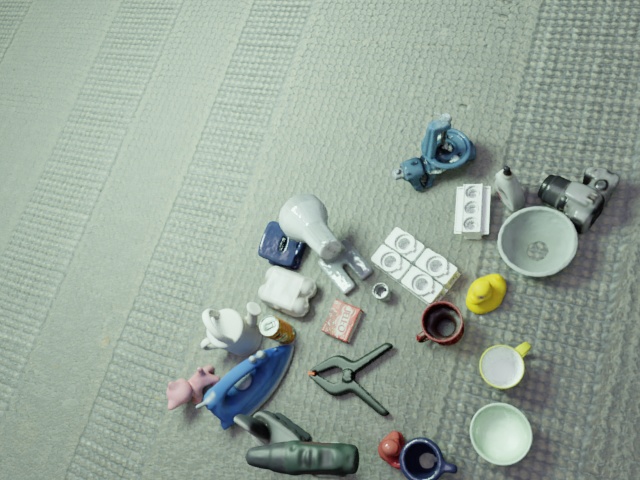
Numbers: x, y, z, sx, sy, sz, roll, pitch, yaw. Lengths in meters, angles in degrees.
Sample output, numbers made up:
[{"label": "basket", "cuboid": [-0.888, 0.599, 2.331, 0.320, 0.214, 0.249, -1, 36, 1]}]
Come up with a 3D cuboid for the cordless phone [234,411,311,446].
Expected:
[{"label": "cordless phone", "cuboid": [-0.113, 0.444, 1.284, 0.147, 0.185, 0.094, 22, 79, 27]}]

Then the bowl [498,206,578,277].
[{"label": "bowl", "cuboid": [0.488, 0.013, 1.289, 0.167, 0.075, 0.167, -7, 67, 18]}]

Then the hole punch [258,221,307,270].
[{"label": "hole punch", "cuboid": [-0.095, 0.012, 1.500, 0.100, 0.091, 0.109, 12, 74, 24]}]

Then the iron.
[{"label": "iron", "cuboid": [-0.180, 0.331, 1.378, 0.258, 0.142, 0.118, -45, 61, -1]}]

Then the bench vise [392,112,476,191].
[{"label": "bench vise", "cuboid": [0.273, -0.205, 1.373, 0.207, 0.220, 0.121, -43, 61, 1]}]

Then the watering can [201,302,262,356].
[{"label": "watering can", "cuboid": [-0.222, 0.215, 1.410, 0.100, 0.194, 0.173, 35, 85, 28]}]

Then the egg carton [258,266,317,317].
[{"label": "egg carton", "cuboid": [-0.084, 0.132, 1.461, 0.150, 0.070, 0.107, 17, 77, 25]}]

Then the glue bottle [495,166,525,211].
[{"label": "glue bottle", "cuboid": [0.430, -0.128, 1.310, 0.037, 0.173, 0.078, -40, 61, 2]}]

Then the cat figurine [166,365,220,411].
[{"label": "cat figurine", "cuboid": [-0.329, 0.367, 1.434, 0.128, 0.118, 0.067, -45, 61, -1]}]

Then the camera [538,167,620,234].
[{"label": "camera", "cuboid": [0.575, -0.110, 1.290, 0.136, 0.101, 0.143, 34, 84, 28]}]

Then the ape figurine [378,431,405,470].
[{"label": "ape figurine", "cuboid": [0.158, 0.451, 1.232, 0.076, 0.092, 0.078, 2, 70, 21]}]

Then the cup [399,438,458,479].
[{"label": "cup", "cuboid": [0.232, 0.465, 1.197, 0.117, 0.095, 0.092, 5, 72, 22]}]

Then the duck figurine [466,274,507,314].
[{"label": "duck figurine", "cuboid": [0.371, 0.113, 1.288, 0.104, 0.086, 0.077, -43, 61, 0]}]

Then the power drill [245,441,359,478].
[{"label": "power drill", "cuboid": [-0.017, 0.469, 1.225, 0.229, 0.209, 0.075, -7, 67, 18]}]

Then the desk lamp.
[{"label": "desk lamp", "cuboid": [0.013, 0.005, 1.392, 0.118, 0.214, 0.202, -42, 61, 1]}]
